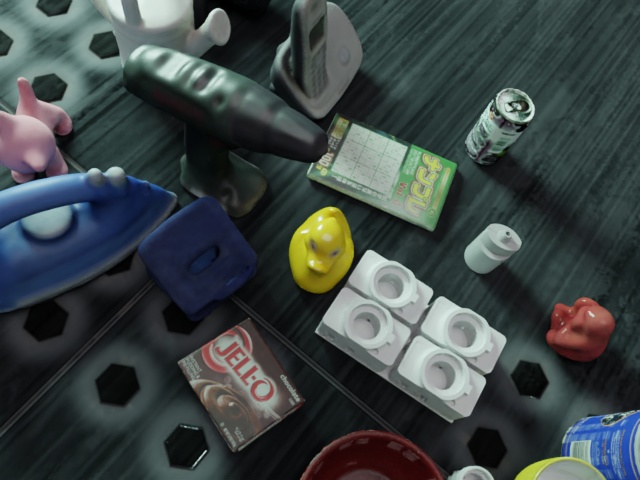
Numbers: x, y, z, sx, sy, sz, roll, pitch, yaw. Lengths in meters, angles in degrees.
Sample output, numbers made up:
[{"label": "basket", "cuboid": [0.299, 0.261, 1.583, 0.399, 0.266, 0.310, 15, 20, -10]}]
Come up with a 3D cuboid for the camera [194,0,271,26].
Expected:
[{"label": "camera", "cuboid": [-0.136, -0.366, 0.781, 0.137, 0.101, 0.143, 27, 67, 3]}]

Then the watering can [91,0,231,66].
[{"label": "watering can", "cuboid": [-0.193, -0.276, 0.685, 0.173, 0.194, 0.101, 2, 68, -8]}]

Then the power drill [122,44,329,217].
[{"label": "power drill", "cuboid": [-0.102, -0.110, 0.625, 0.229, 0.208, 0.076, 30, 67, 4]}]

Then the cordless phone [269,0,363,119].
[{"label": "cordless phone", "cuboid": [0.004, -0.255, 0.713, 0.094, 0.185, 0.148, 28, 67, 3]}]

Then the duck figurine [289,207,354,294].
[{"label": "duck figurine", "cuboid": [0.006, 0.002, 0.664, 0.077, 0.086, 0.104, 18, 67, -1]}]

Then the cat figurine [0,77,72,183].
[{"label": "cat figurine", "cuboid": [-0.328, -0.120, 0.643, 0.067, 0.117, 0.128, -5, 69, -10]}]

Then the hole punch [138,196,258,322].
[{"label": "hole punch", "cuboid": [-0.129, 0.021, 0.632, 0.109, 0.091, 0.101, -41, 79, -21]}]

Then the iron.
[{"label": "iron", "cuboid": [-0.278, -0.026, 0.600, 0.259, 0.141, 0.118, -25, 74, -17]}]

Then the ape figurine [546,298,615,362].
[{"label": "ape figurine", "cuboid": [0.309, 0.102, 0.668, 0.078, 0.092, 0.076, -22, 73, -16]}]
